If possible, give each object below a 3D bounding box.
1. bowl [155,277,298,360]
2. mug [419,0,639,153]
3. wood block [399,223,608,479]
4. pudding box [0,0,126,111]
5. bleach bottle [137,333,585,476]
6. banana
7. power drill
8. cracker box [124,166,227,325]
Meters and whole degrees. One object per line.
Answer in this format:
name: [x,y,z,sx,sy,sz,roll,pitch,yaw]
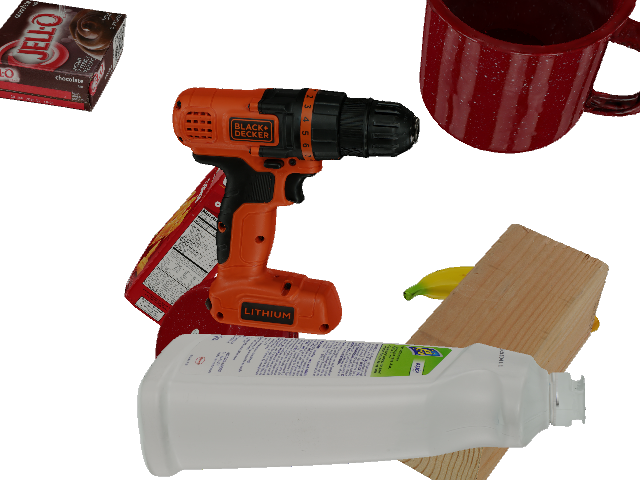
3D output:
bowl: [-0.099,0.094,0.977,0.162,0.162,0.055,0,-22,40]
mug: [0.099,-0.089,0.481,0.117,0.093,0.081,21,-29,12]
wood block: [0.136,0.088,0.840,0.091,0.090,0.205,26,48,25]
pudding box: [-0.213,-0.151,0.860,0.090,0.039,0.113,9,35,0]
bleach bottle: [0.027,0.096,0.630,0.251,0.068,0.102,-1,17,11]
banana: [0.188,0.059,1.105,0.198,0.037,0.069,8,40,12]
power drill: [-0.019,-0.024,0.813,0.184,0.188,0.057,6,21,13]
cracker box: [-0.120,-0.026,1.187,0.072,0.214,0.164,36,25,-11]
